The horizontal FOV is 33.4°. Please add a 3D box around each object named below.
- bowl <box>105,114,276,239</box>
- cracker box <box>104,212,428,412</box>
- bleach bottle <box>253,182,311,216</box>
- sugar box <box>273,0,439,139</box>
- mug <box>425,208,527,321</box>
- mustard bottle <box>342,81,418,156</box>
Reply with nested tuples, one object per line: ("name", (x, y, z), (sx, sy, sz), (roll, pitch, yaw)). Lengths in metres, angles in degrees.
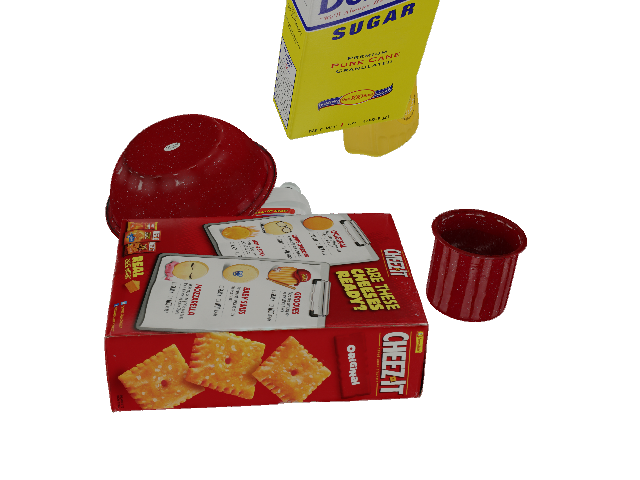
("bowl", (-0.123, -0.064, 0.948), (0.162, 0.055, 0.162), (-10, 40, 9))
("cracker box", (-0.042, 0.048, 0.777), (0.213, 0.072, 0.164), (-1, 29, -5))
("bleach bottle", (-0.073, 0.006, 1.251), (0.103, 0.068, 0.250), (4, 34, 12))
("sugar box", (0.025, -0.141, 0.700), (0.093, 0.048, 0.176), (-13, -27, -15))
("mug", (0.145, 0.020, 1.059), (0.093, 0.081, 0.117), (-6, 33, -21))
("mustard bottle", (0.048, -0.175, 0.910), (0.058, 0.192, 0.096), (11, 34, 27))
